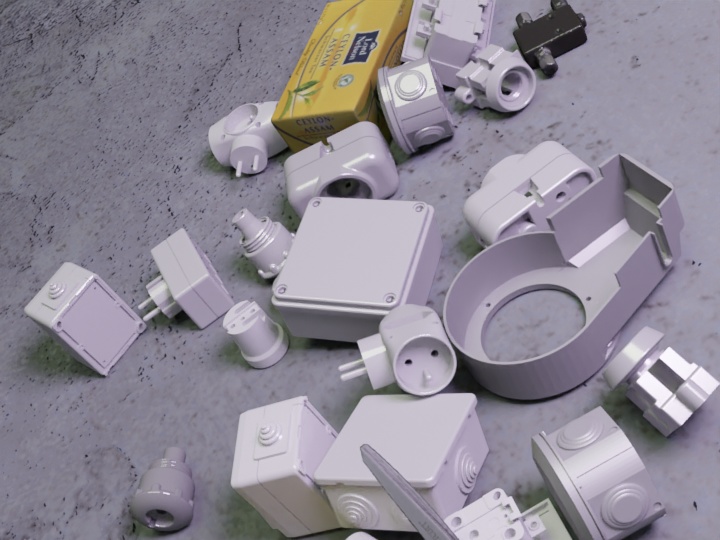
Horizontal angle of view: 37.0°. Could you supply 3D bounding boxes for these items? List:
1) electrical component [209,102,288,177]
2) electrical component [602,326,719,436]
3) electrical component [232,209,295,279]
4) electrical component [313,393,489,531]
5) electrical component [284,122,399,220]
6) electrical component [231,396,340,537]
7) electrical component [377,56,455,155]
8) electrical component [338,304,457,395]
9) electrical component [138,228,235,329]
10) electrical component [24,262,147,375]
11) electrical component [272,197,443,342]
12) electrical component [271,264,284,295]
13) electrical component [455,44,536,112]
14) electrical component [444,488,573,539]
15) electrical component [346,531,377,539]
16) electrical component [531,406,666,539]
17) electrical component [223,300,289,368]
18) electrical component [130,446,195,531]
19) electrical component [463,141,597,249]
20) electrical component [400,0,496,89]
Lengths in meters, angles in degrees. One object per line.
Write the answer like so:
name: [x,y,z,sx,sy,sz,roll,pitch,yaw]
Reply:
electrical component: [-0.108,-0.123,1.063,0.077,0.044,0.079,-17,45,20]
electrical component: [0.186,0.069,0.672,0.048,0.066,0.055,-44,75,-9]
electrical component: [-0.085,-0.026,0.941,0.048,0.062,0.048,-35,24,18]
electrical component: [0.031,0.128,0.717,0.100,0.048,0.099,-5,29,30]
electrical component: [-0.016,-0.081,0.956,0.095,0.053,0.059,-25,42,12]
electrical component: [-0.051,0.135,0.746,0.061,0.096,0.061,-17,44,21]
electrical component: [0.049,-0.147,0.956,0.051,0.080,0.080,-18,44,12]
electrical component: [0.023,0.061,0.757,0.079,0.043,0.077,-19,15,-1]
electrical component: [-0.167,0.018,0.969,0.076,0.047,0.083,-36,41,-1]
electrical component: [-0.254,0.039,0.971,0.061,0.096,0.061,19,64,43]
electrical component: [0.000,0.000,0.856,0.109,0.056,0.108,4,54,22]
electrical component: [-0.050,0.003,0.916,0.035,0.035,0.061,-2,48,33]
electrical component: [0.123,-0.167,0.950,0.066,0.048,0.055,-42,34,-7]
electrical component: [0.085,0.169,0.650,0.081,0.063,0.042,-32,42,4]
electrical component: [0.017,0.195,0.684,0.055,0.045,0.045,8,57,38]
electrical component: [0.140,0.125,0.642,0.051,0.080,0.080,-29,41,0]
electrical component: [-0.086,0.052,0.885,0.040,0.046,0.040,-18,44,18]
electrical component: [-0.147,0.165,0.824,0.048,0.048,0.062,-18,37,19]
electrical component: [0.131,-0.051,0.830,0.095,0.053,0.059,-37,41,-1]
electrical component: [0.089,-0.237,1.015,0.079,0.063,0.121,16,53,-5]
